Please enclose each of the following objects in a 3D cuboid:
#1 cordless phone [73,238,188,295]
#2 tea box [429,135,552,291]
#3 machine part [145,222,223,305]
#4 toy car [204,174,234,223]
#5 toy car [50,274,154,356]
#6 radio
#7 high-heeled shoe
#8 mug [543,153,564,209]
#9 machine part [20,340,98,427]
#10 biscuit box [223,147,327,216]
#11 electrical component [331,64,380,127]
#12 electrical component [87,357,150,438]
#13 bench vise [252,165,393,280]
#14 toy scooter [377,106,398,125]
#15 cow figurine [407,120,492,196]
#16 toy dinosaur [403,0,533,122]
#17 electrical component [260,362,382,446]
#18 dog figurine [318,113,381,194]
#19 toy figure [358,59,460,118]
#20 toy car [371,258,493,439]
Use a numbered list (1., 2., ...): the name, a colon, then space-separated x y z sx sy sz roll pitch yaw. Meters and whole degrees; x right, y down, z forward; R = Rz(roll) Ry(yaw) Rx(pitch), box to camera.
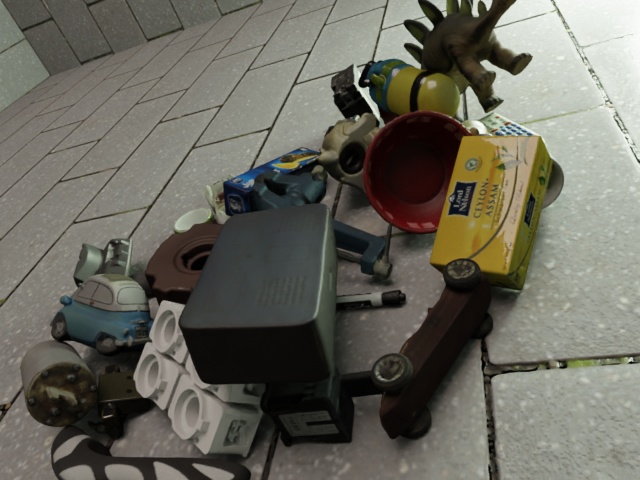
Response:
1. cordless phone: -0.304 0.046 0.905 0.184 0.088 0.147 -14 32 -6
2. tea box: 0.203 -0.034 0.635 0.098 0.068 0.169 6 74 37
3. machine part: -0.173 0.039 0.811 0.179 0.055 0.179 -7 38 6
4. toy car: -0.156 -0.062 0.963 0.073 0.056 0.202 -29 34 -9
5. toy car: -0.297 0.099 0.757 0.162 0.103 0.109 8 0 34
6. radio: -0.052 0.046 0.561 0.131 0.073 0.230 -6 28 7
7. high-heeled shoe: -0.184 0.229 0.564 0.145 0.086 0.249 -35 39 -24
8. mug: 0.267 -0.091 0.739 0.110 0.080 0.107 -20 23 20
9. machine part: -0.336 0.177 0.685 0.079 0.079 0.243 -41 19 -25
10. biscuit box: -0.070 -0.095 0.898 0.059 0.062 0.203 21 36 31
11. electrical component: 0.074 -0.277 1.066 0.058 0.114 0.134 -25 31 21
12. electrical component: -0.254 0.198 0.680 0.078 0.045 0.102 -4 30 -24
13. bench vise: -0.002 -0.010 0.750 0.241 0.128 0.224 19 42 24
14. toy scooter: 0.145 -0.225 0.937 0.075 0.135 0.184 -21 35 0
15. cow figurine: 0.179 -0.117 0.812 0.195 0.085 0.127 -38 38 -15
16. toy dinosaur: 0.216 -0.289 0.886 0.105 0.198 0.471 -22 -8 -10
17. electrical component: 0.009 0.164 0.539 0.119 0.074 0.048 -9 35 17
18. dog figurine: 0.038 -0.157 0.906 0.172 0.121 0.191 5 14 -34
19. toy figure: 0.133 -0.229 0.823 0.082 0.089 0.180 -35 52 -12
20. toy car: 0.114 0.105 0.542 0.053 0.089 0.202 16 51 41
